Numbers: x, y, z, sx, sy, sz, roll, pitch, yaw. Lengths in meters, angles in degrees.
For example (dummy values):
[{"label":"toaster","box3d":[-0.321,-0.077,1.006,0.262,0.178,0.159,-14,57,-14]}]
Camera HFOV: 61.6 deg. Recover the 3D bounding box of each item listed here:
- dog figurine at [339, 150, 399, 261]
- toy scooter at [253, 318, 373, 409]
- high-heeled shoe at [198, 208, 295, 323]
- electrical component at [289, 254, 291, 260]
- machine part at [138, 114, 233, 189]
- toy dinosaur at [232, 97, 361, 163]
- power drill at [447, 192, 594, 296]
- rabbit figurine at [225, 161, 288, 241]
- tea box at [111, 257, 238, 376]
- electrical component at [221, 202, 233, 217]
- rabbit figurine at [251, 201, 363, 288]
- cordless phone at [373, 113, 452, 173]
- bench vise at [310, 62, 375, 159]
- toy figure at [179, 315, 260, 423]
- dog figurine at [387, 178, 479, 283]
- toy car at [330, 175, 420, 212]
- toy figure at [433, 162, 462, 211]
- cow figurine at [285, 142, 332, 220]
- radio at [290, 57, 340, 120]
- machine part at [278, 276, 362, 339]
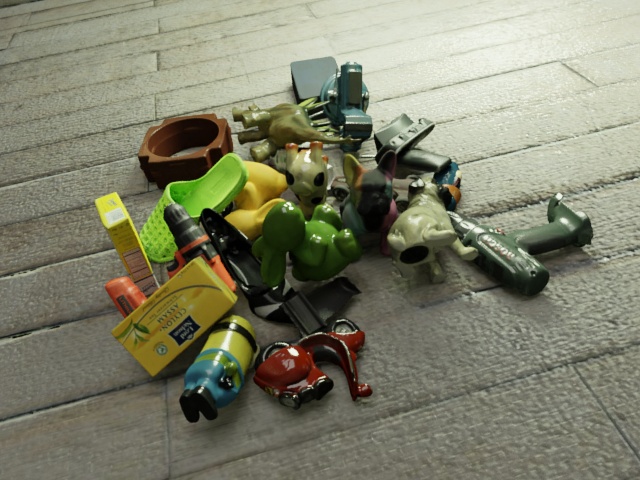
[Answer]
[{"label":"dog figurine","box3d":[0.088,-0.078,0.962,0.109,0.219,0.192,-3,43,2]},{"label":"toy scooter","box3d":[0.001,0.193,0.786,0.184,0.075,0.135,-20,44,-19]},{"label":"high-heeled shoe","box3d":[-0.120,0.038,0.922,0.086,0.145,0.249,-38,48,-27]},{"label":"electrical component","box3d":[-0.002,-0.003,1.021,0.075,0.047,0.119,19,51,27]},{"label":"machine part","box3d":[-0.313,-0.211,1.275,0.201,0.087,0.201,-6,43,3]},{"label":"toy dinosaur","box3d":[-0.069,-0.248,1.163,0.199,0.104,0.472,-21,31,-13]},{"label":"power drill","box3d":[0.350,-0.014,0.949,0.207,0.085,0.232,-17,41,-15]},{"label":"rabbit figurine","box3d":[-0.136,-0.058,1.079,0.162,0.121,0.173,16,61,12]},{"label":"tea box","box3d":[-0.223,0.116,0.838,0.169,0.098,0.068,-43,5,-2]},{"label":"electrical component","box3d":[-0.230,-0.074,1.138,0.078,0.045,0.102,6,44,18]},{"label":"rabbit figurine","box3d":[-0.041,-0.004,0.881,0.159,0.170,0.121,-37,51,14]},{"label":"cordless phone","box3d":[0.219,-0.199,1.147,0.146,0.088,0.184,-37,39,-27]},{"label":"bench vise","box3d":[0.060,-0.294,1.265,0.129,0.223,0.241,-14,12,-12]},{"label":"toy figure","box3d":[-0.143,0.181,0.785,0.082,0.089,0.180,7,23,13]},{"label":"dog figurine","box3d":[0.164,-0.040,0.924,0.121,0.172,0.191,-35,49,26]},{"label":"toy car","box3d":[0.119,-0.112,1.118,0.202,0.053,0.089,14,50,22]},{"label":"toy figure","box3d":[0.253,-0.099,1.073,0.058,0.064,0.154,23,46,-6]},{"label":"cow figurine","box3d":[-0.018,-0.103,1.042,0.086,0.195,0.127,1,81,7]},{"label":"radio","box3d":[-0.004,-0.415,1.458,0.131,0.073,0.230,-10,43,-3]},{"label":"machine part","box3d":[0.003,0.103,0.886,0.139,0.039,0.084,-26,64,-35]}]
